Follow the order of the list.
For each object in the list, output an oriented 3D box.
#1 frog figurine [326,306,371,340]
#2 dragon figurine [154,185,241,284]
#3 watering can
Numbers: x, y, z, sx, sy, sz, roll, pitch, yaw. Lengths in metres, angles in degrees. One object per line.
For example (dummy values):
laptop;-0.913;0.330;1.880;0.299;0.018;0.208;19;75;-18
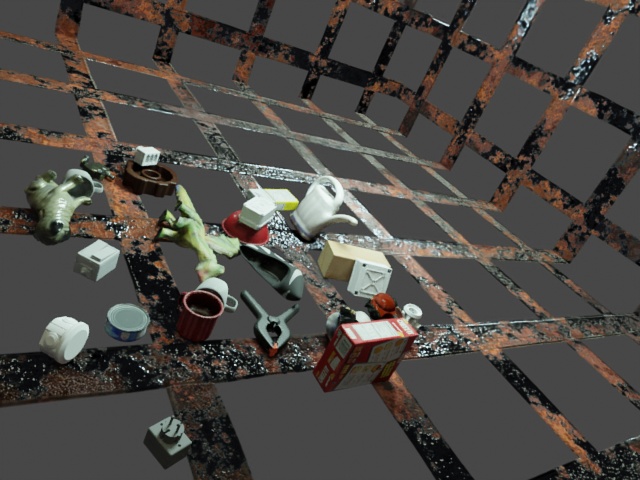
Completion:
frog figurine;0.083;0.242;1.360;0.137;0.124;0.157;19;-11;6
dragon figurine;-0.336;-0.019;1.493;0.240;0.120;0.419;33;23;-24
watering can;0.005;-0.088;1.749;0.103;0.222;0.355;32;19;-32
